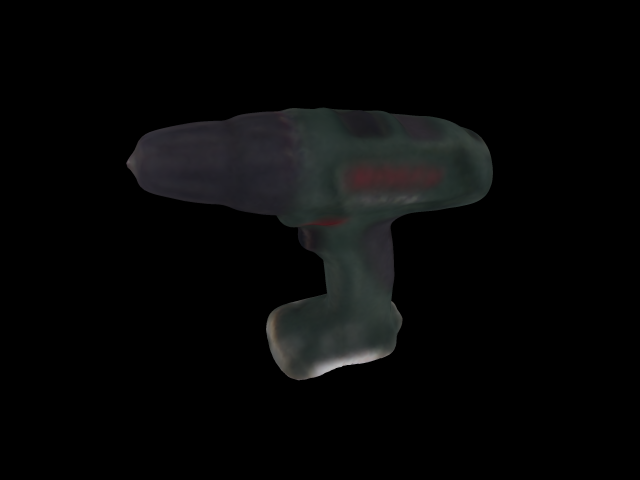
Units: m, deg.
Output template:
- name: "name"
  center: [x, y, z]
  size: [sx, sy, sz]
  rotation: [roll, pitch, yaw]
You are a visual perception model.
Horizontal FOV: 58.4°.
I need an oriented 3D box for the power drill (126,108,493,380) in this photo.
- name: "power drill"
  center: [0.004, 0.001, 0.400]
  size: [0.230, 0.208, 0.075]
  rotation: [-14, 43, -15]
